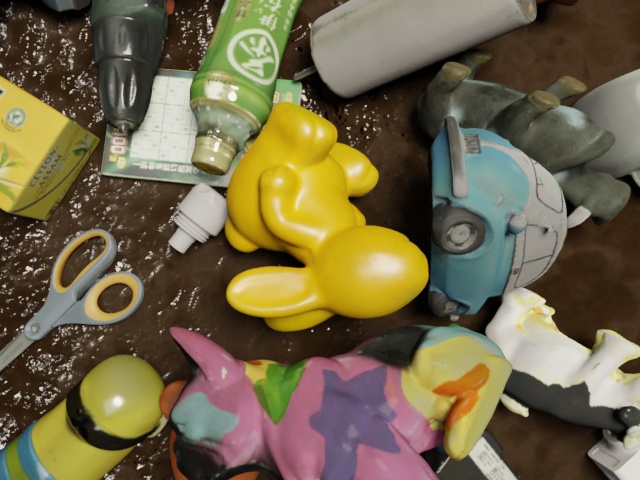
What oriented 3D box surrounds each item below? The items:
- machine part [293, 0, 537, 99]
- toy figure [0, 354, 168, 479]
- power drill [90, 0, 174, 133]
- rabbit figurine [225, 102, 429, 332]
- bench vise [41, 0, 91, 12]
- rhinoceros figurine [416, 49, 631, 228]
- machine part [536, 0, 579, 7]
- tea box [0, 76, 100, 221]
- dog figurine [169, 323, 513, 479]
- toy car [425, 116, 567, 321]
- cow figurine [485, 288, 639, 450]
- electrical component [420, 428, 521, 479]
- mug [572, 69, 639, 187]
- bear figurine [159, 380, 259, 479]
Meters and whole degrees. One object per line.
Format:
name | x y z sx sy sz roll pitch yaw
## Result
machine part | 0.079 -0.178 0.437 0.243 0.079 0.079 -15 83 35
toy figure | -0.204 0.171 0.443 0.180 0.089 0.082 -39 92 -5
power drill | -0.119 -0.227 0.448 0.207 0.086 0.232 -25 65 42
rabbit figurine | -0.001 -0.001 0.415 0.162 0.121 0.173 -46 61 -4
bench vise | -0.326 -0.290 0.475 0.241 0.128 0.223 41 73 8
rhinoceros figurine | 0.166 -0.081 0.449 0.190 0.112 0.073 33 41 16
machine part | 0.138 -0.271 0.418 0.201 0.201 0.087 15 76 3
tea box | -0.305 -0.101 0.486 0.170 0.068 0.098 29 86 5
dog figurine | 0.001 0.109 0.389 0.219 0.108 0.191 28 71 13
toy car | 0.132 -0.010 0.411 0.103 0.161 0.109 0 41 11
cow figurine | 0.207 0.113 0.421 0.168 0.068 0.098 31 92 33
electrical component | 0.106 0.221 0.444 0.134 0.058 0.115 -37 82 -2
mug | 0.267 -0.091 0.445 0.081 0.107 0.109 -22 82 1
bear figurine | -0.095 0.223 0.434 0.132 0.120 0.196 -40 50 38
